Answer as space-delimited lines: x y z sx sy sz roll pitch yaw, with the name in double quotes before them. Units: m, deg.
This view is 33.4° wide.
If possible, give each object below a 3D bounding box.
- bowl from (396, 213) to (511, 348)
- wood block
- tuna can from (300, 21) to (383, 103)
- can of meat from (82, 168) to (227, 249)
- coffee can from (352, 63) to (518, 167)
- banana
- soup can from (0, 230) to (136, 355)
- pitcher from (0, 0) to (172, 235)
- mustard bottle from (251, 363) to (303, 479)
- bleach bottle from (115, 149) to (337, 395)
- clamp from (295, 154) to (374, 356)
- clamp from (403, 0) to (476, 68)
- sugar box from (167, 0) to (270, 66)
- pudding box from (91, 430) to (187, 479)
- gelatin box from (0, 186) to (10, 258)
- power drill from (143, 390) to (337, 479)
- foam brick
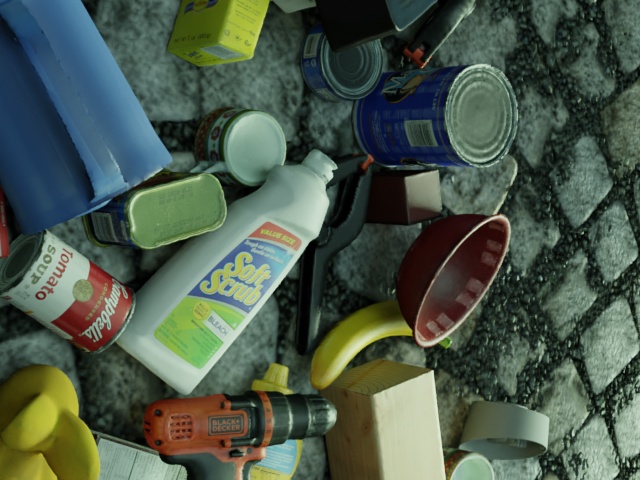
"bowl" 0.129 0.031 1.109 0.161 0.055 0.162 -39 149 -30
"wood block" 0.070 0.241 1.121 0.090 0.090 0.206 -15 102 -36
"tuna can" 0.023 -0.184 1.086 0.085 0.034 0.086 -3 95 -37
"can of meat" -0.145 -0.027 0.937 0.101 0.084 0.057 -19 105 -35
"coffee can" 0.116 -0.126 1.095 0.102 0.141 0.103 -3 96 -37
"banana" 0.056 0.101 1.118 0.197 0.070 0.037 -13 145 -37
"soup can" -0.215 0.042 0.898 0.102 0.069 0.068 40 70 -32
"pitcher" -0.222 -0.135 0.822 0.243 0.149 0.144 64 31 -13
"mustard bottle" -0.067 0.213 1.032 0.096 0.058 0.191 22 80 -29
"bleach bottle" -0.078 0.015 0.970 0.250 0.068 0.102 -50 126 -8
"clamp" -0.007 0.001 1.076 0.209 0.036 0.164 -48 120 -21
"clamp" 0.152 -0.260 1.135 0.039 0.120 0.171 34 72 -2
"sugar box" -0.077 -0.249 0.966 0.048 0.094 0.176 19 81 -38
"pudding box" -0.178 0.228 0.961 0.113 0.039 0.090 29 74 -38
"gelatin box" -0.298 -0.017 0.854 0.089 0.030 0.073 -10 101 -37
"power drill" -0.069 0.231 0.968 0.184 0.057 0.187 1 85 -24
"foam brick" 0.082 -0.046 1.116 0.052 0.078 0.051 -15 102 -38
